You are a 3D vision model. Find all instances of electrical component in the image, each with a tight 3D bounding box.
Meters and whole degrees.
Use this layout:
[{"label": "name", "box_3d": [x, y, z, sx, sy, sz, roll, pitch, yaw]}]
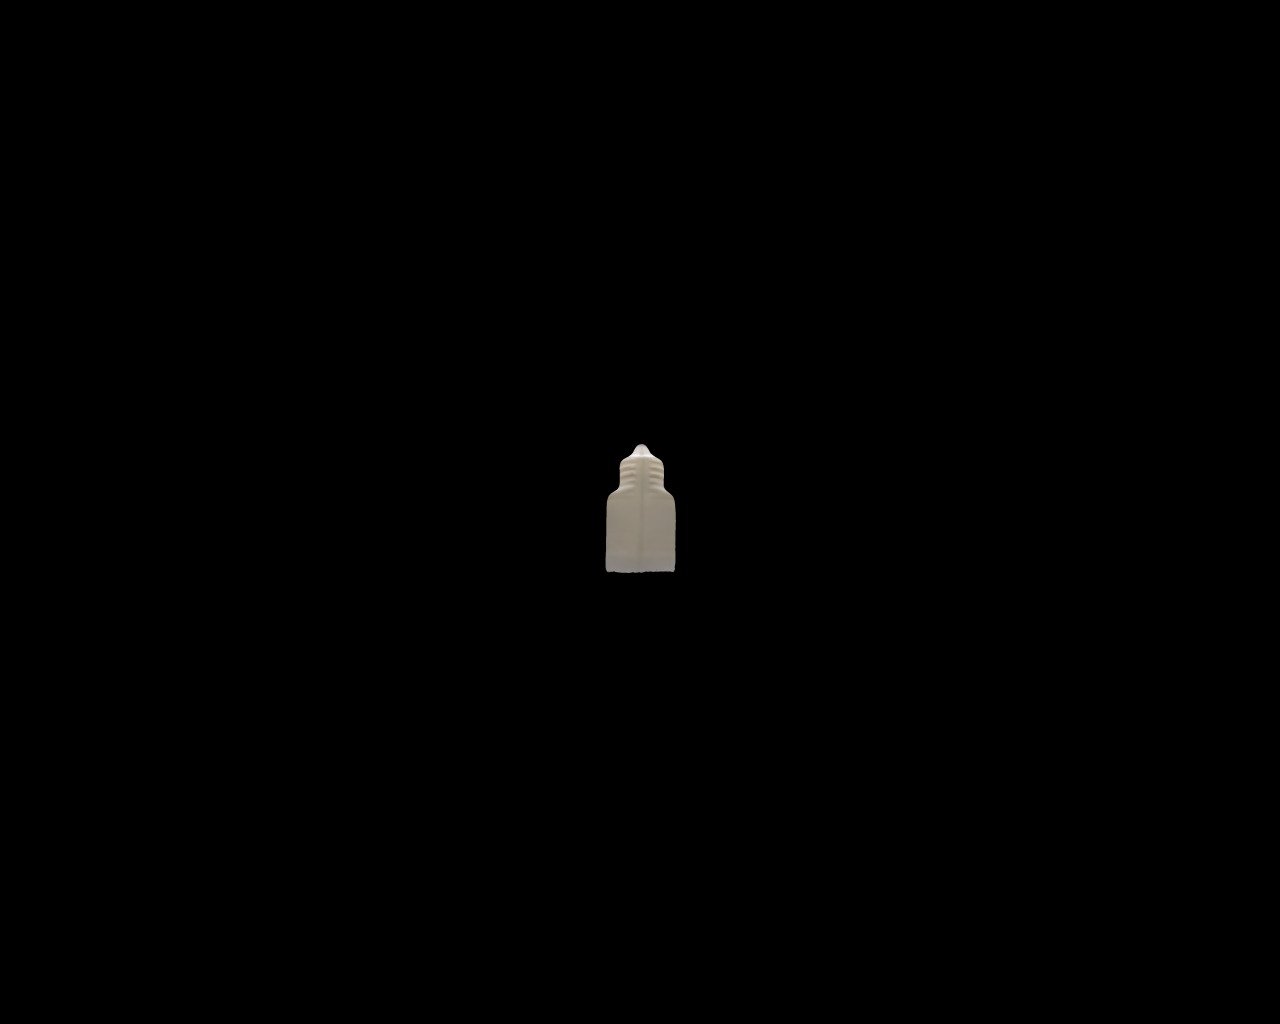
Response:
[{"label": "electrical component", "box_3d": [0.001, -0.003, 0.650, 0.043, 0.081, 0.043, 0, -4, 0]}]
